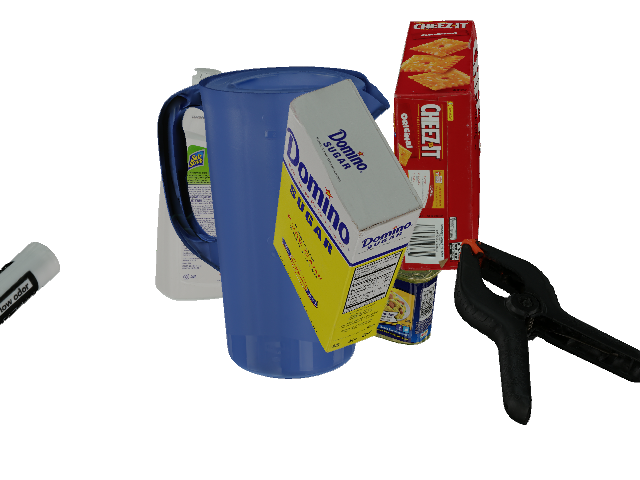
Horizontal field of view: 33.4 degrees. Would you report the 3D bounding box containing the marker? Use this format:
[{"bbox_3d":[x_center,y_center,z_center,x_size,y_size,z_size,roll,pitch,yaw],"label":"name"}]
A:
[{"bbox_3d":[-0.158,0.043,0.459,0.020,0.020,0.121,0,36,39],"label":"marker"}]

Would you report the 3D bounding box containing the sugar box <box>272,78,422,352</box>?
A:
[{"bbox_3d":[0.010,-0.008,0.650,0.048,0.093,0.176,-22,-24,-13],"label":"sugar box"}]

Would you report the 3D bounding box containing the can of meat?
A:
[{"bbox_3d":[0.078,0.061,1.180,0.102,0.084,0.057,16,24,28],"label":"can of meat"}]

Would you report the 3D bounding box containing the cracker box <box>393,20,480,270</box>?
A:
[{"bbox_3d":[0.110,-0.093,0.973,0.072,0.164,0.213,0,27,9],"label":"cracker box"}]

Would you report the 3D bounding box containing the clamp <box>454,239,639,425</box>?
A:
[{"bbox_3d":[0.164,0.061,0.805,0.120,0.039,0.171,-4,45,-21],"label":"clamp"}]

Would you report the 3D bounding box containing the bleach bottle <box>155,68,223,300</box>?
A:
[{"bbox_3d":[-0.126,-0.062,1.176,0.102,0.251,0.068,-4,19,-32],"label":"bleach bottle"}]

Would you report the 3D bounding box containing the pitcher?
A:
[{"bbox_3d":[-0.037,-0.018,0.867,0.144,0.243,0.149,-11,20,-30],"label":"pitcher"}]
